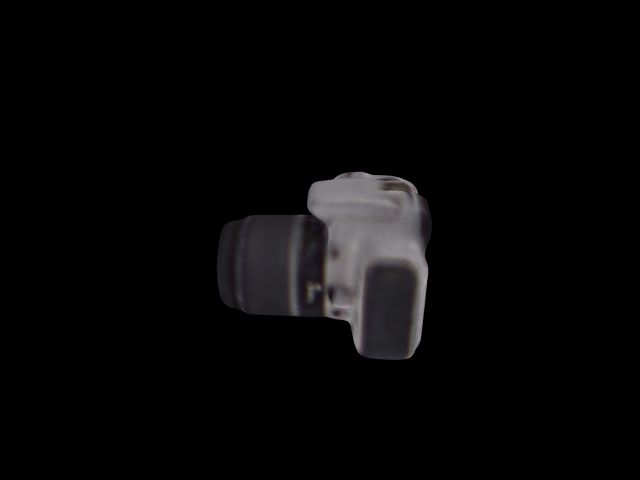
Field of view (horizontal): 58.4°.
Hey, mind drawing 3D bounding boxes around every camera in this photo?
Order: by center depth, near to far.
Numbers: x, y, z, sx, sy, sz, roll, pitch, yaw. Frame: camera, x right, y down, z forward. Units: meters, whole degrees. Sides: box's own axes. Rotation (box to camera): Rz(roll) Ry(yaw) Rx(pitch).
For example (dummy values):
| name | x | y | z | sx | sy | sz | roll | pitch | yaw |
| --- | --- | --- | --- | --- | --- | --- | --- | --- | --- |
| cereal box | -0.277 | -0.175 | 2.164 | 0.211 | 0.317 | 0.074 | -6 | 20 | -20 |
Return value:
| name | x | y | z | sx | sy | sz | roll | pitch | yaw |
| --- | --- | --- | --- | --- | --- | --- | --- | --- | --- |
| camera | 0.004 | 0.001 | 0.400 | 0.136 | 0.101 | 0.143 | 1 | 28 | 3 |
